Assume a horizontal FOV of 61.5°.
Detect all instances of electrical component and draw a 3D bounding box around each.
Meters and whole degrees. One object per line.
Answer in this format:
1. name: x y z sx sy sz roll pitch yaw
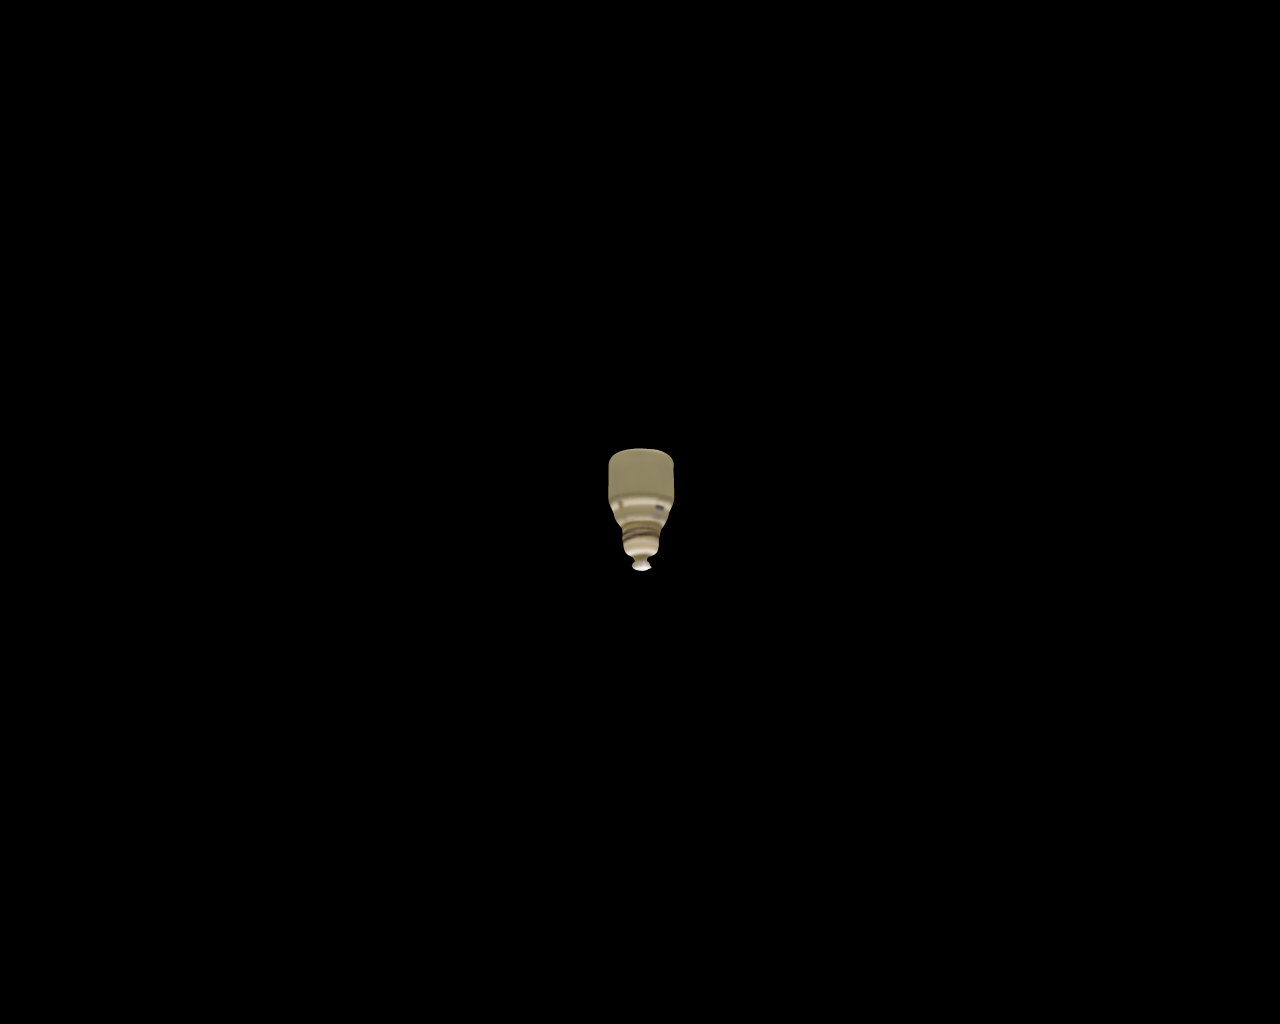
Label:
1. electrical component: 0.001 -0.003 0.650 0.040 0.078 0.040 0 -16 0
